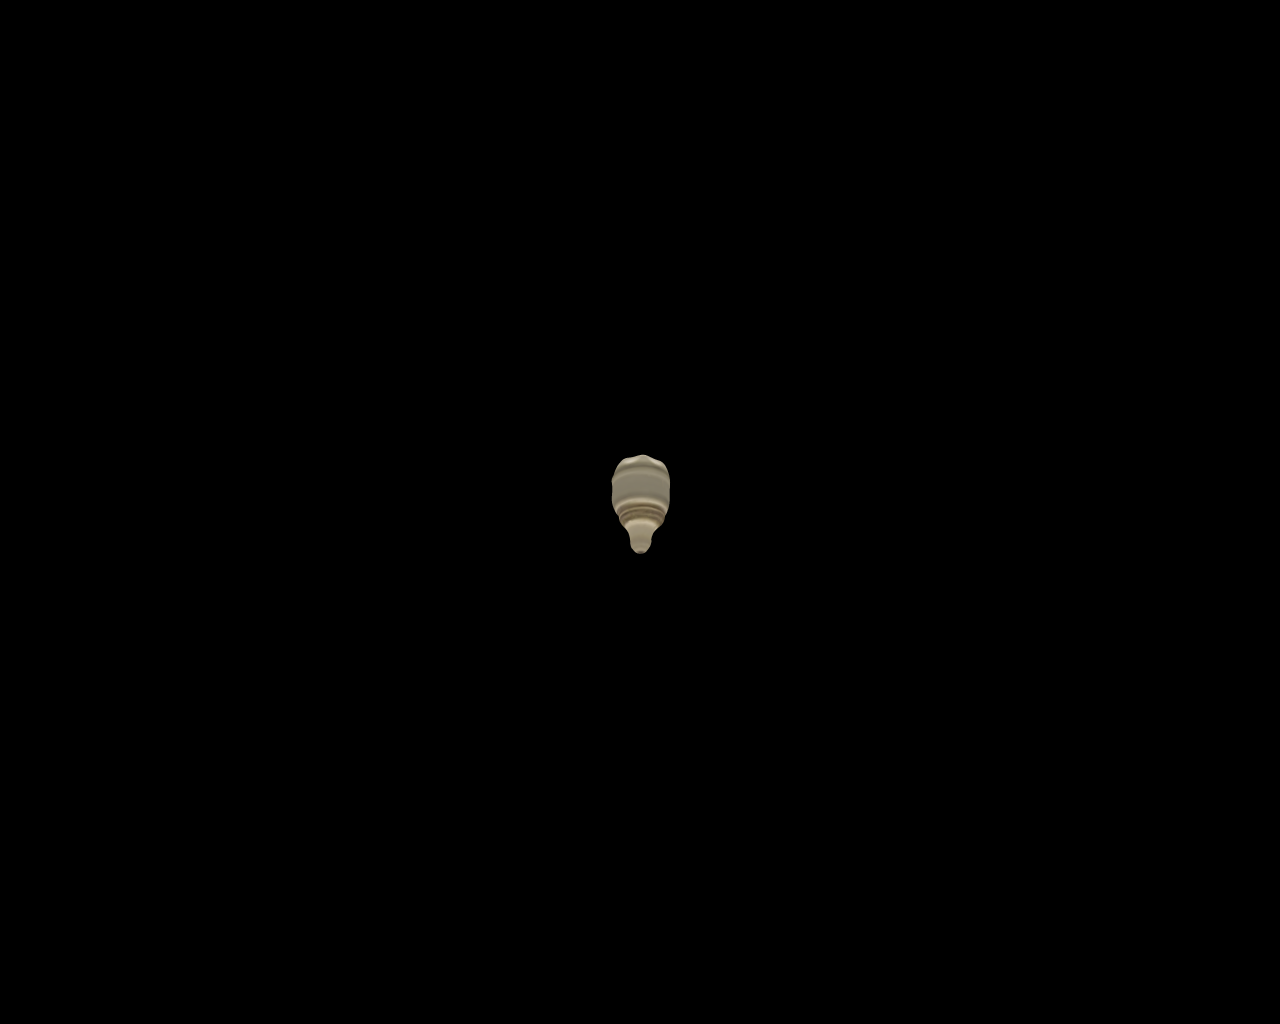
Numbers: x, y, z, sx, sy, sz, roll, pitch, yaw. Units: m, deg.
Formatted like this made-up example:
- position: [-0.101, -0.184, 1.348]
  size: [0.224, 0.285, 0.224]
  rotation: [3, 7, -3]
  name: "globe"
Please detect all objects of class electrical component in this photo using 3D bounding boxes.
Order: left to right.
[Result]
- position: [0.001, -0.003, 0.650]
  size: [0.035, 0.061, 0.035]
  rotation: [0, -28, 0]
  name: "electrical component"
